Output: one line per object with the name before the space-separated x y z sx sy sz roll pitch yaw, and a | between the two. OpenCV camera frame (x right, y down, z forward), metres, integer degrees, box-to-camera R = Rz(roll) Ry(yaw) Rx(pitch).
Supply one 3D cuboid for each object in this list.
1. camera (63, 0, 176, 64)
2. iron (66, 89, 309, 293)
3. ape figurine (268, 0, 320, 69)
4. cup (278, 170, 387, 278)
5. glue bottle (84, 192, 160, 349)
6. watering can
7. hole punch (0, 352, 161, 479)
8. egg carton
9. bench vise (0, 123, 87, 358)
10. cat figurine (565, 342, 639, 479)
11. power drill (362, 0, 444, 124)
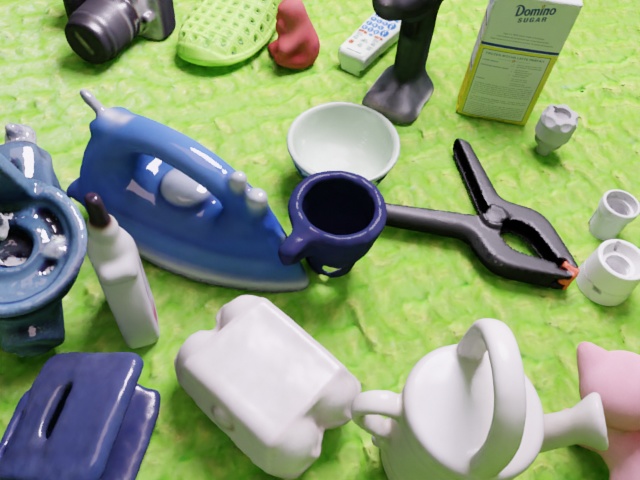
camera | -0.281 -0.303 0.739 0.143 0.101 0.137 19 55 9
iron | -0.120 -0.047 0.546 0.258 0.141 0.119 25 56 12
ape figurine | -0.037 -0.273 0.746 0.076 0.092 0.078 17 55 7
cup | 0.005 0.002 0.551 0.091 0.095 0.118 38 60 20
glue bottle | -0.167 0.021 0.473 0.037 0.173 0.078 -18 58 -17
watering can | 0.114 0.125 0.412 0.173 0.194 0.100 -12 56 -13
hole punch | -0.187 0.141 0.436 0.101 0.091 0.108 10 54 2
egg carton | -0.046 0.118 0.479 0.150 0.069 0.107 37 59 20
bench vise | -0.273 -0.032 0.472 0.122 0.220 0.207 -25 60 -21
cat figurine | 0.247 0.146 0.457 0.067 0.118 0.127 -10 56 -12
power drill | 0.108 -0.245 0.668 0.075 0.208 0.230 24 56 12
